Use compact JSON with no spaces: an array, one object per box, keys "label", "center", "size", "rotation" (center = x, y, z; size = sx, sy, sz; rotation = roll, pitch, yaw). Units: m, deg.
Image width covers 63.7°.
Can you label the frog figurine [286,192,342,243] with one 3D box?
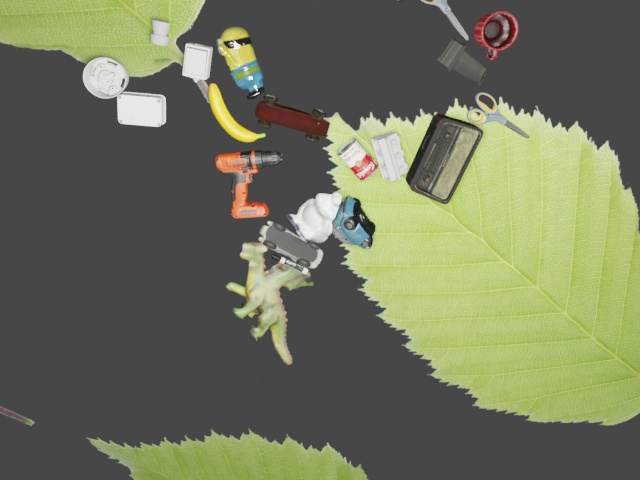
[{"label":"frog figurine","center":[0.004,-0.073,1.443],"size":[0.121,0.158,0.140],"rotation":[43,12,-34]}]

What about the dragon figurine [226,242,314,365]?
[{"label":"dragon figurine","center":[-0.126,0.172,1.553],"size":[0.242,0.405,0.124],"rotation":[-37,20,2]}]
